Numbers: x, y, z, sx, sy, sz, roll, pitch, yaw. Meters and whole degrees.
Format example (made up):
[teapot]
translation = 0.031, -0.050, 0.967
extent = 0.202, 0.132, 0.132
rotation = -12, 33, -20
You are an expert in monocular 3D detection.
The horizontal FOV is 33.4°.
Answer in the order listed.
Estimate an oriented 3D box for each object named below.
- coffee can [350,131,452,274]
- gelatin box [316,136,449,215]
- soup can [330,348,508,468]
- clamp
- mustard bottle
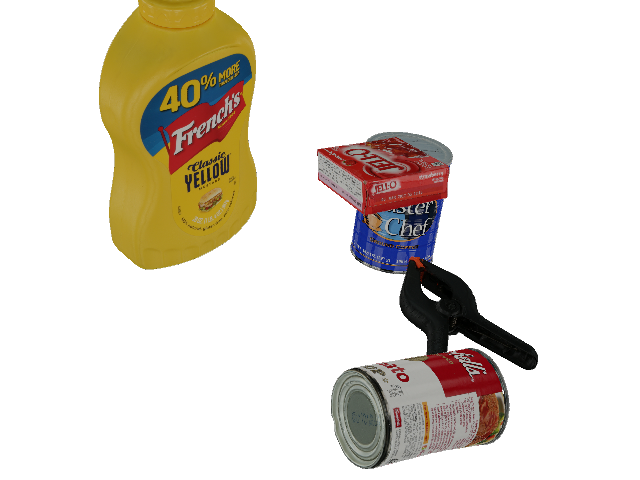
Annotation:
[coffee can]
translation = 0.095, -0.045, 1.272
extent = 0.102, 0.140, 0.103
rotation = 6, 28, -3
[gelatin box]
translation = 0.048, -0.053, 0.836
extent = 0.073, 0.030, 0.089
rotation = -11, 25, -21
[soup can]
translation = 0.066, 0.113, 0.721
extent = 0.102, 0.068, 0.069
rotation = -5, 3, -31
[clamp]
translation = 0.141, 0.081, 1.078
extent = 0.120, 0.039, 0.171
rotation = 0, 44, -20
[mustard bottle]
translation = -0.080, -0.077, 0.612
extent = 0.096, 0.192, 0.058
rotation = -29, 51, -31
